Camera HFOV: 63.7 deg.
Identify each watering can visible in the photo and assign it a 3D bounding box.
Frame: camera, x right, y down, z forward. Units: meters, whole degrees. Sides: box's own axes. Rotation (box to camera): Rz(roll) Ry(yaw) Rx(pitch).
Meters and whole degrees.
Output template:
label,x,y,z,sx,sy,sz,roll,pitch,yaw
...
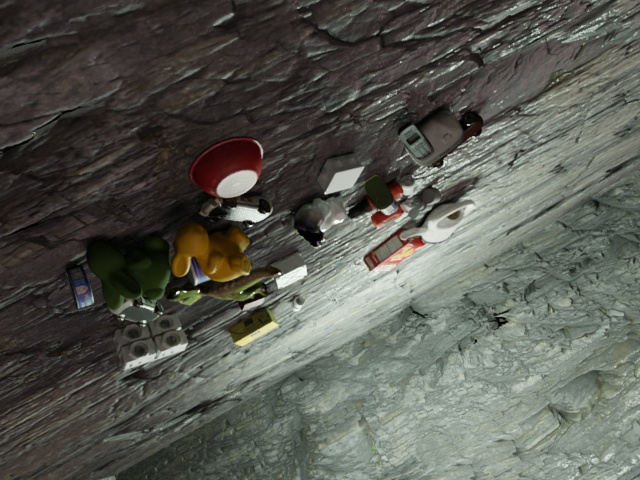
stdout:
label,x,y,z,sx,sy,sz,roll,pitch,yaw
watering can,0.432,-0.053,1.957,0.350,0.105,0.220,-25,159,-14

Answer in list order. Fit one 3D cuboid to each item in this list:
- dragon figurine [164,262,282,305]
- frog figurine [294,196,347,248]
label,x,y,z,sx,sy,sz,roll,pitch,yaw
dragon figurine,-0.276,0.126,1.337,0.244,0.123,0.406,-15,175,-28
frog figurine,0.004,-0.071,1.406,0.162,0.123,0.134,-60,161,-25
